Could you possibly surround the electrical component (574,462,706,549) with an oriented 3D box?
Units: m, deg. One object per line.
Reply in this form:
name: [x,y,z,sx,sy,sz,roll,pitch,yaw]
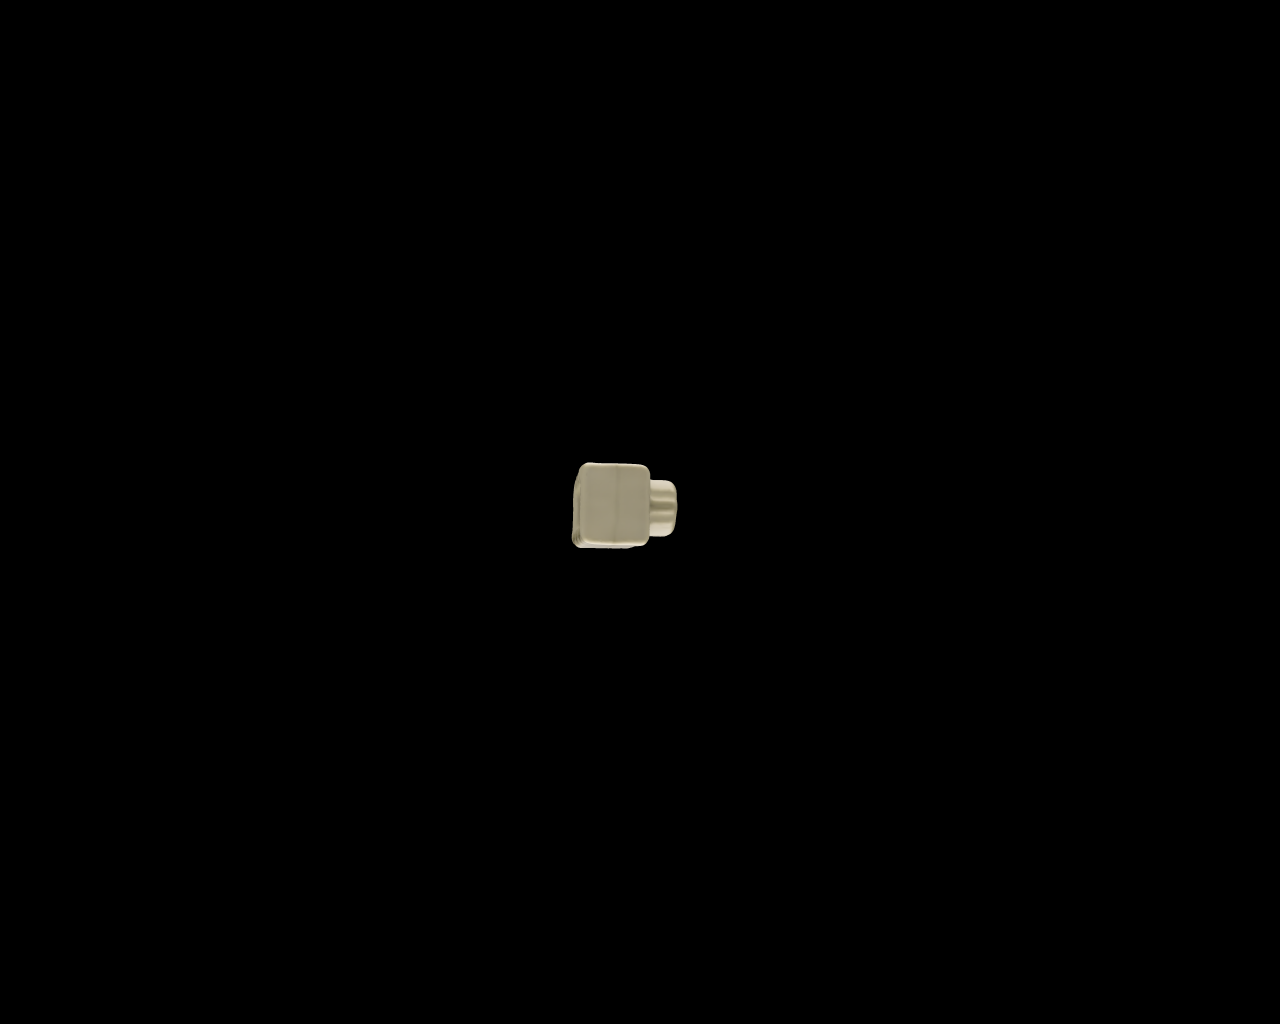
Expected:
electrical component: [0.001,-0.003,0.650,0.077,0.047,0.065,1,-4,-7]
